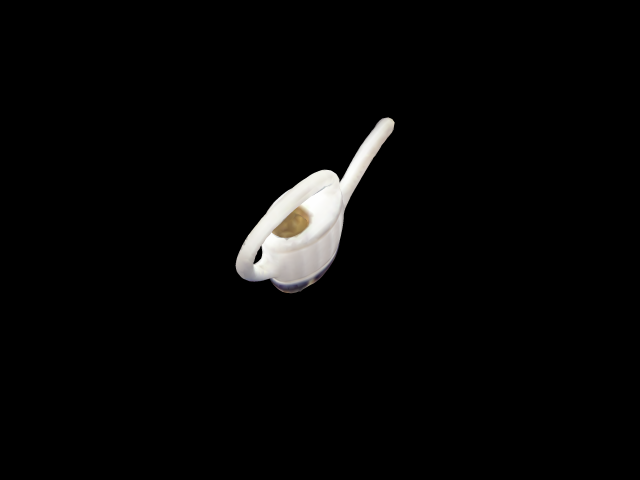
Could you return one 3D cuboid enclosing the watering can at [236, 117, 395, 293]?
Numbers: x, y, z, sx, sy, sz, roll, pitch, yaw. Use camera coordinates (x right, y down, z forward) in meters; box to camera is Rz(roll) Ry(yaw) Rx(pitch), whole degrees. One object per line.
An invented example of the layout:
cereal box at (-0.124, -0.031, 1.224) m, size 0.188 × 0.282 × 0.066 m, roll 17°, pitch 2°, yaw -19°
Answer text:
watering can at (0.003, -0.043, 0.850) m, size 0.105 × 0.352 × 0.219 m, roll 39°, pitch -23°, yaw 20°
